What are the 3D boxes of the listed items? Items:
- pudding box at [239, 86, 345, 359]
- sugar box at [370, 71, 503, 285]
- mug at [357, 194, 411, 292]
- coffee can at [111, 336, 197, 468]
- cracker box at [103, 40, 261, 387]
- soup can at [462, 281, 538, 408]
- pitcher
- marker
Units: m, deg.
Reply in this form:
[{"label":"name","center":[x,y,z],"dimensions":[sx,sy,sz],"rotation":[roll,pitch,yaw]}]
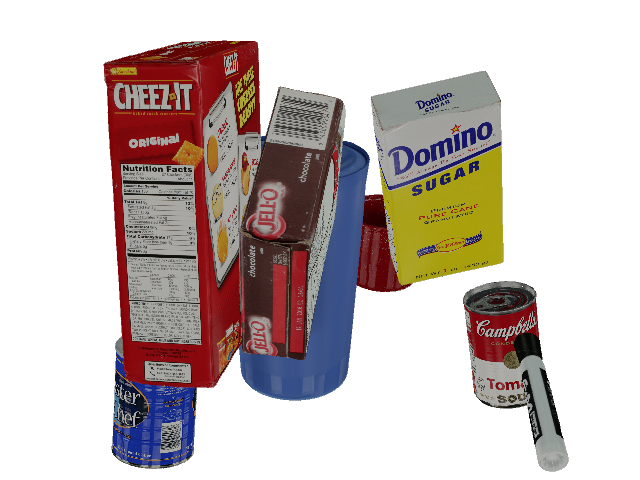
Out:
[{"label":"pudding box","center":[-0.015,-0.009,0.552],"dimensions":[0.039,0.113,0.090],"rotation":[10,-44,5]},{"label":"sugar box","center":[0.096,-0.044,0.847],"dimensions":[0.093,0.048,0.176],"rotation":[-13,-42,-1]},{"label":"mug","center":[0.082,0.005,1.184],"dimensions":[0.117,0.081,0.093],"rotation":[5,26,2]},{"label":"coffee can","center":[-0.202,0.192,1.307],"dimensions":[0.103,0.140,0.103],"rotation":[5,15,-2]},{"label":"cracker box","center":[-0.090,-0.026,0.746],"dimensions":[0.072,0.214,0.164],"rotation":[1,15,9]},{"label":"soup can","center":[0.173,0.098,1.008],"dimensions":[0.068,0.102,0.068],"rotation":[-8,20,3]},{"label":"pitcher","center":[-0.026,0.031,1.015],"dimensions":[0.149,0.243,0.145],"rotation":[-16,29,-34]},{"label":"marker","center":[0.146,0.103,0.712],"dimensions":[0.020,0.020,0.121],"rotation":[0,35,1]}]
